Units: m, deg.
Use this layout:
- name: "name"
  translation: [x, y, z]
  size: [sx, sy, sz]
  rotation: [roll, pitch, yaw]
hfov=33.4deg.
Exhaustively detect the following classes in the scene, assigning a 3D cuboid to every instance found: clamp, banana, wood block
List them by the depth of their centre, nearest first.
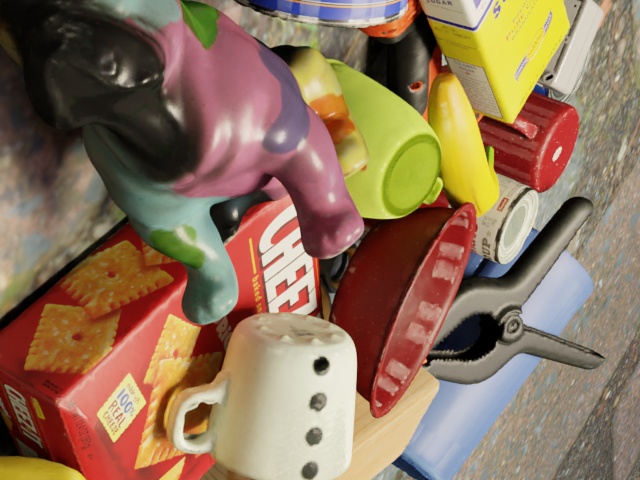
- name: "banana"
  translation: [0.102, -0.055, 0.756]
  size: [0.197, 0.037, 0.069]
  rotation: [35, 44, -72]
- name: "wood block"
  translation: [-0.010, 0.150, 0.801]
  size: [0.205, 0.090, 0.091]
  rotation: [-25, 146, -50]
- name: "clamp"
  translation: [0.160, 0.074, 0.909]
  size: [0.209, 0.036, 0.164]
  rotation: [-26, 115, -18]

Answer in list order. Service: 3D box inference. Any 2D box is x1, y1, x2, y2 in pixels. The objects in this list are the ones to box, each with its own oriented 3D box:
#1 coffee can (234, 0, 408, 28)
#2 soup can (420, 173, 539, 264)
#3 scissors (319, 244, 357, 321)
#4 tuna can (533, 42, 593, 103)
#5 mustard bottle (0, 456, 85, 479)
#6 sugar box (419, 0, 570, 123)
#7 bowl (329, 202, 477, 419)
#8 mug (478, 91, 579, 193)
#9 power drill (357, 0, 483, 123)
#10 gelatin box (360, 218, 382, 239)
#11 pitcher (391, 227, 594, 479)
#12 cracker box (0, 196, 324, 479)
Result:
- name: "coffee can"
  translation: [0.006, -0.194, 0.550]
  size: [0.102, 0.103, 0.140]
  rotation: [-30, 136, -47]
- name: "soup can"
  translation: [0.118, -0.030, 0.874]
  size: [0.068, 0.102, 0.068]
  rotation: [-40, 144, -38]
- name: "scissors"
  translation: [-0.005, 0.001, 0.782]
  size: [0.096, 0.016, 0.202]
  rotation: [-47, 148, -31]
- name: "tuna can"
  translation: [0.224, -0.169, 1.012]
  size: [0.086, 0.034, 0.086]
  rotation: [-40, 143, -38]
- name: "mustard bottle"
  translation: [-0.161, 0.197, 0.601]
  size: [0.191, 0.096, 0.058]
  rotation: [85, -1, -46]
- name: "sugar box"
  translation: [0.114, -0.163, 0.701]
  size: [0.093, 0.048, 0.176]
  rotation: [-59, 151, -12]
- name: "bowl"
  translation: [0.050, 0.039, 0.737]
  size: [0.162, 0.055, 0.162]
  rotation: [-55, 160, -32]
- name: "mug"
  translation: [0.170, -0.095, 0.929]
  size: [0.093, 0.082, 0.117]
  rotation: [-63, 152, -2]
- name: "power drill"
  translation: [0.086, -0.158, 0.768]
  size: [0.184, 0.057, 0.187]
  rotation: [-48, 146, -29]
- name: "gelatin box"
  translation: [0.067, 0.000, 0.843]
  size: [0.030, 0.073, 0.089]
  rotation: [-58, 151, -13]
- name: "pitcher"
  translation: [0.132, 0.097, 0.983]
  size: [0.242, 0.149, 0.145]
  rotation: [-53, -166, -13]
- name: "cracker box"
  translation: [-0.085, 0.065, 0.640]
  size: [0.213, 0.072, 0.164]
  rotation: [-44, 146, -34]
